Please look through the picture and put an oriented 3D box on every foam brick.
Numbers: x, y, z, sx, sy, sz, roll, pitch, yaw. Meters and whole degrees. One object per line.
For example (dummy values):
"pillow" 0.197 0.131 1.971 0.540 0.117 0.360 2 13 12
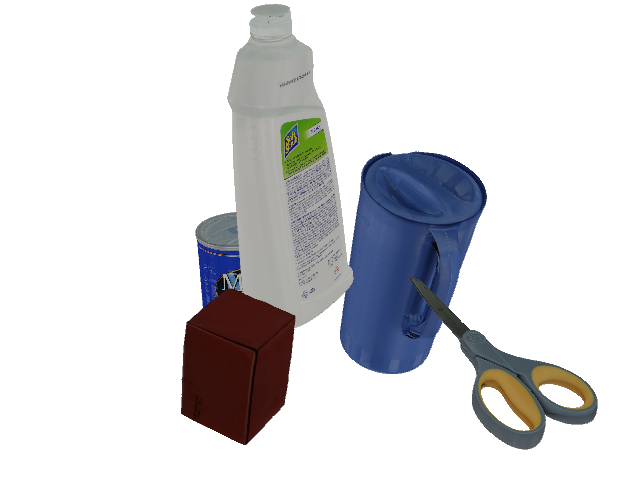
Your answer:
"foam brick" -0.054 0.080 0.688 0.053 0.078 0.051 22 34 21

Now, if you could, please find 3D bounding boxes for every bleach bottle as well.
"bleach bottle" -0.025 -0.061 0.836 0.068 0.251 0.102 15 34 29

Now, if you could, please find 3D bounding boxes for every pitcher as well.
"pitcher" 0.094 0.037 1.172 0.145 0.243 0.149 25 41 18

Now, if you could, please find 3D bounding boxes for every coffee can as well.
"coffee can" -0.100 0.048 1.334 0.103 0.140 0.103 -2 25 1

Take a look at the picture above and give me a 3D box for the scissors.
"scissors" 0.134 0.081 0.786 0.096 0.016 0.202 -1 31 -10
